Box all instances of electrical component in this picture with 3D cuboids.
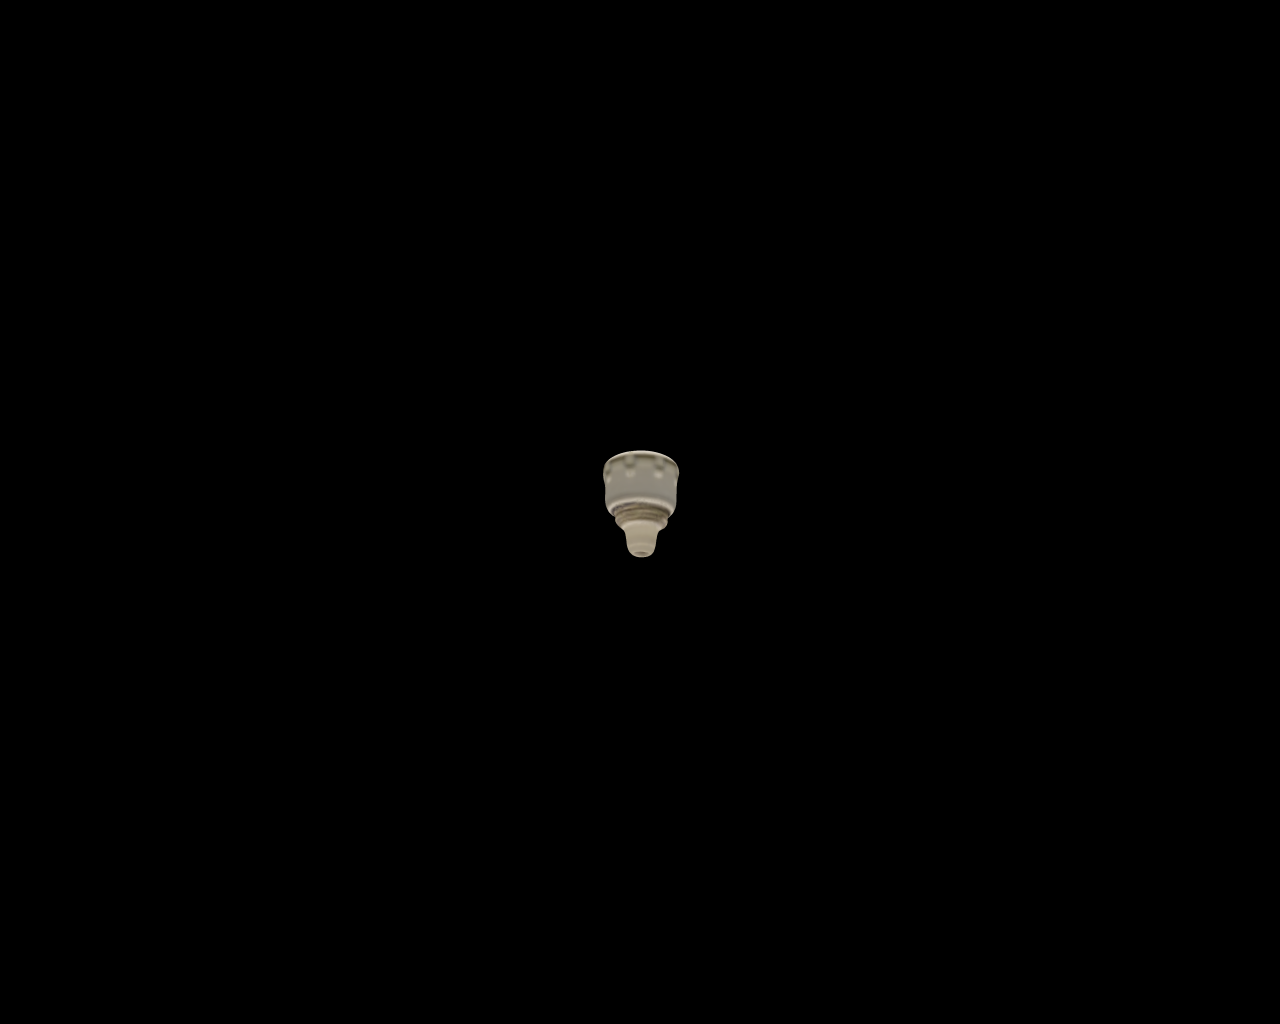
[{"bbox_3d":[0.001,-0.003,0.650,0.048,0.062,0.048,0,-21,0],"label":"electrical component"}]
